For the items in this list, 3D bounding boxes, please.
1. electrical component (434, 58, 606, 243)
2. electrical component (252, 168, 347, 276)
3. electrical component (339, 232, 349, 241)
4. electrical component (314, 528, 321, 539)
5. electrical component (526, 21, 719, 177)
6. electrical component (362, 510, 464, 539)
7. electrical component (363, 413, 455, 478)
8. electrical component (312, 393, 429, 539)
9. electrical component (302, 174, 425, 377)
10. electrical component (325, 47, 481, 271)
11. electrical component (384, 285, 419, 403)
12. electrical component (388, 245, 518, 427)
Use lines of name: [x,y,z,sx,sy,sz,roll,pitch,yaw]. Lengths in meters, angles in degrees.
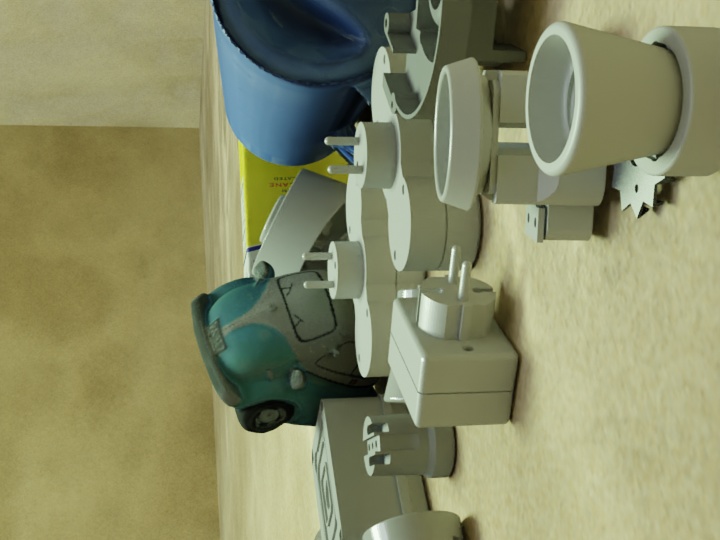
electrical component: [0.059,-0.051,0.409,0.058,0.057,0.078,-104,15,-79]
electrical component: [-0.039,-0.026,0.819,0.099,0.064,0.099,-64,1,3]
electrical component: [0.000,-0.014,0.786,0.061,0.035,0.035,128,140,-69]
electrical component: [-0.003,0.240,0.769,0.073,0.052,0.138,103,163,-49]
electrical component: [0.082,-0.050,0.317,0.045,0.055,0.045,179,90,-79]
electrical component: [0.033,0.163,0.584,0.055,0.055,0.047,107,155,-57]
electrical component: [0.028,0.101,0.622,0.040,0.046,0.040,179,90,-79]
electrical component: [0.005,0.146,0.708,0.078,0.057,0.113,101,164,-46]
electrical component: [0.000,0.000,0.685,0.052,0.074,0.138,121,147,-69]
electrical component: [0.018,-0.063,0.593,0.052,0.074,0.138,109,157,-60]
electrical component: [0.037,0.041,0.592,0.044,0.044,0.065,148,126,-77]
electrical component: [0.046,0.027,0.525,0.065,0.047,0.076,-114,26,-63]
